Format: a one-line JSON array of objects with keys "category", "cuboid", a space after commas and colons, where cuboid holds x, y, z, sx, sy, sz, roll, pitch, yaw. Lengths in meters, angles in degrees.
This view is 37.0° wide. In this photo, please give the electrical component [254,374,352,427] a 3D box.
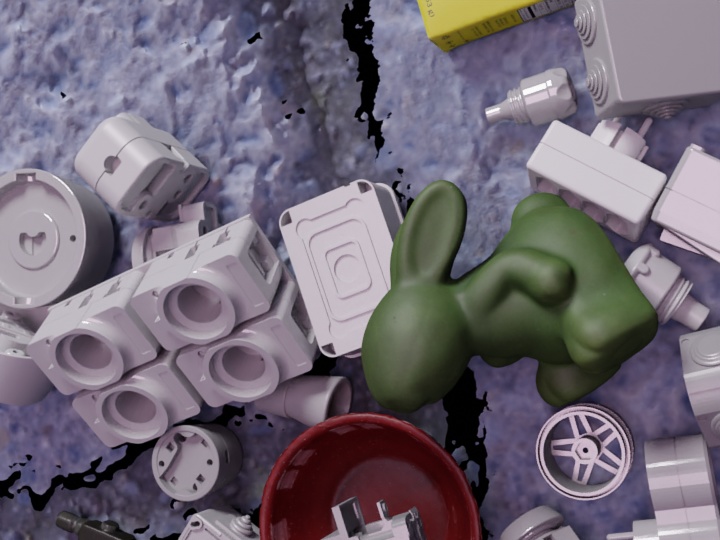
[{"category": "electrical component", "cuboid": [-0.044, 0.093, 0.787, 0.065, 0.044, 0.044, 12, 92, 24]}]

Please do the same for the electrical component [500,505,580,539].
[{"category": "electrical component", "cuboid": [0.125, 0.191, 0.716, 0.066, 0.048, 0.055, -19, 55, -24]}]

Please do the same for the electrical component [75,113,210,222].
[{"category": "electrical component", "cuboid": [-0.165, -0.077, 0.806, 0.059, 0.095, 0.053, 43, 101, 16]}]

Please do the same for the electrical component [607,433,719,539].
[{"category": "electrical component", "cuboid": [0.198, 0.179, 0.694, 0.074, 0.052, 0.138, -11, 84, 18]}]

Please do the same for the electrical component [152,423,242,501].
[{"category": "electrical component", "cuboid": [-0.120, 0.142, 0.808, 0.055, 0.047, 0.055, -1, 87, 19]}]

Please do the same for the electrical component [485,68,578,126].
[{"category": "electrical component", "cuboid": [0.117, -0.115, 0.743, 0.061, 0.035, 0.035, -16, 83, 20]}]

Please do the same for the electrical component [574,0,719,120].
[{"category": "electrical component", "cuboid": [0.192, -0.147, 0.695, 0.100, 0.048, 0.099, -8, 83, -10]}]

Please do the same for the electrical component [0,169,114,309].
[{"category": "electrical component", "cuboid": [-0.247, -0.023, 0.851, 0.108, 0.060, 0.108, -1, 87, 19]}]

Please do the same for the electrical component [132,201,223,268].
[{"category": "electrical component", "cuboid": [-0.135, -0.008, 0.814, 0.057, 0.058, 0.078, -9, 85, 16]}]

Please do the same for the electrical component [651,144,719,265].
[{"category": "electrical component", "cuboid": [0.239, -0.030, 0.683, 0.096, 0.062, 0.061, 29, 97, 18]}]

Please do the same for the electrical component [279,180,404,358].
[{"category": "electrical component", "cuboid": [0.000, 0.000, 0.767, 0.078, 0.057, 0.113, -21, 81, 17]}]

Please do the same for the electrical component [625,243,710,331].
[{"category": "electrical component", "cuboid": [0.198, 0.016, 0.705, 0.062, 0.048, 0.048, 35, 99, 10]}]

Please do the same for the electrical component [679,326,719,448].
[{"category": "electrical component", "cuboid": [0.235, 0.070, 0.672, 0.051, 0.080, 0.080, -17, 82, 23]}]

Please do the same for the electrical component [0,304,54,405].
[{"category": "electrical component", "cuboid": [-0.273, 0.058, 0.840, 0.099, 0.099, 0.064, 37, 106, 17]}]

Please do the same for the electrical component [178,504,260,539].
[{"category": "electrical component", "cuboid": [-0.102, 0.218, 0.791, 0.062, 0.061, 0.096, 34, 98, 18]}]

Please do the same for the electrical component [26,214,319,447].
[{"category": "electrical component", "cuboid": [-0.133, 0.051, 0.774, 0.186, 0.060, 0.105, -23, 115, 22]}]

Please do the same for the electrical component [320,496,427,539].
[{"category": "electrical component", "cuboid": [0.014, 0.187, 0.703, 0.064, 0.042, 0.081, -20, 82, 16]}]

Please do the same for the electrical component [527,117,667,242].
[{"category": "electrical component", "cuboid": [0.167, -0.074, 0.718, 0.083, 0.047, 0.075, 30, 84, 18]}]
